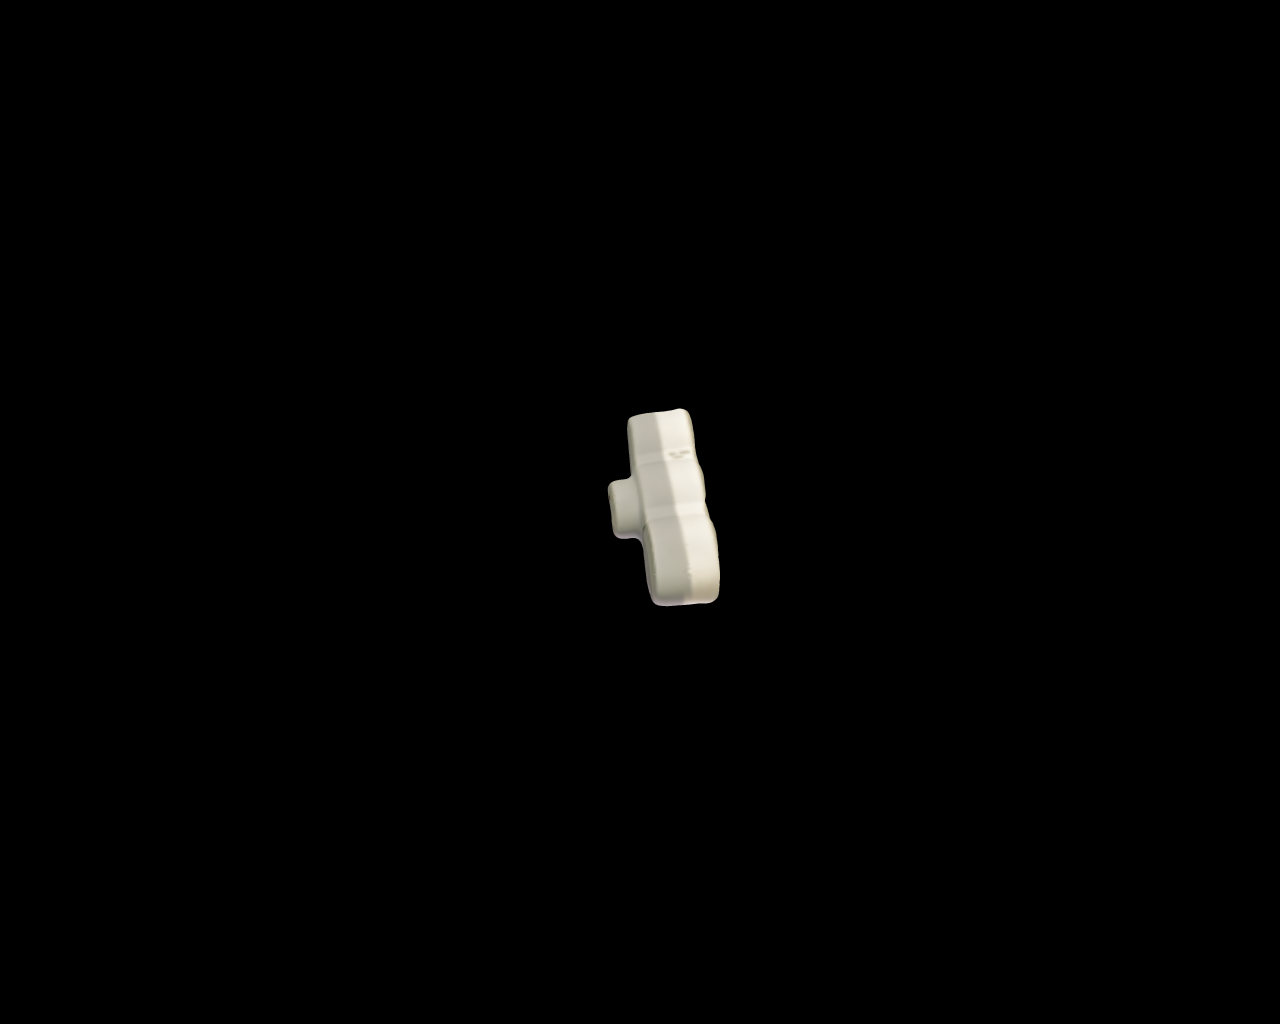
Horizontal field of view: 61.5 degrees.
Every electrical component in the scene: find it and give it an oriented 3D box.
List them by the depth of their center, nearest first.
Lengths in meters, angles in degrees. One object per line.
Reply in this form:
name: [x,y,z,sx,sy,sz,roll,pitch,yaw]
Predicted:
electrical component: [0.001,-0.003,0.650,0.074,0.138,0.052,-5,-39,-4]
